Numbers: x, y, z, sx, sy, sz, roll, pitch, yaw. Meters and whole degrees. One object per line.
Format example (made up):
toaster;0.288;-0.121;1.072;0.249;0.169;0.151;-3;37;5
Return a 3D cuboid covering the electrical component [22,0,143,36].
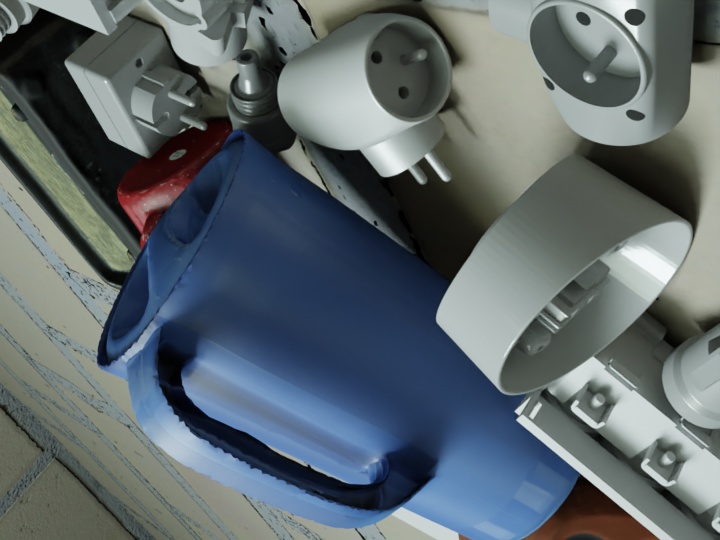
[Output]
electrical component;-0.149;-0.192;0.479;0.089;0.061;0.150;26;154;32

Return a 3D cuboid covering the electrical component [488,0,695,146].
electrical component;0.068;-0.087;0.345;0.079;0.044;0.077;28;155;30

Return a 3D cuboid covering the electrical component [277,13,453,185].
electrical component;0.012;-0.068;0.474;0.079;0.044;0.077;50;157;-21

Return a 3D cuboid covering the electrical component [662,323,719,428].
electrical component;0.156;0.041;0.455;0.040;0.040;0.046;38;153;7

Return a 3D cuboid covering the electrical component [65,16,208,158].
electrical component;-0.118;-0.101;0.622;0.077;0.047;0.065;26;154;32

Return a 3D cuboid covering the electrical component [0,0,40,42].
electrical component;-0.211;-0.159;0.632;0.040;0.078;0.040;20;154;10

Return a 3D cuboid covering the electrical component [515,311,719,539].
electrical component;0.144;0.078;0.506;0.121;0.078;0.063;40;136;3

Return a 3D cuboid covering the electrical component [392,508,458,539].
electrical component;0.050;0.153;0.817;0.109;0.056;0.108;19;149;44

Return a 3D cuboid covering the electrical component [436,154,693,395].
electrical component;0.080;0.004;0.434;0.064;0.099;0.099;41;159;15

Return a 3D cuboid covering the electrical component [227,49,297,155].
electrical component;-0.052;-0.088;0.556;0.035;0.035;0.061;30;154;25
